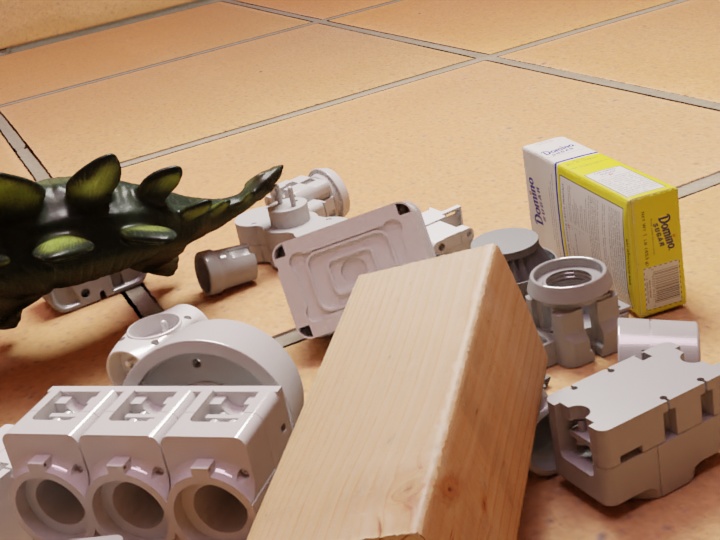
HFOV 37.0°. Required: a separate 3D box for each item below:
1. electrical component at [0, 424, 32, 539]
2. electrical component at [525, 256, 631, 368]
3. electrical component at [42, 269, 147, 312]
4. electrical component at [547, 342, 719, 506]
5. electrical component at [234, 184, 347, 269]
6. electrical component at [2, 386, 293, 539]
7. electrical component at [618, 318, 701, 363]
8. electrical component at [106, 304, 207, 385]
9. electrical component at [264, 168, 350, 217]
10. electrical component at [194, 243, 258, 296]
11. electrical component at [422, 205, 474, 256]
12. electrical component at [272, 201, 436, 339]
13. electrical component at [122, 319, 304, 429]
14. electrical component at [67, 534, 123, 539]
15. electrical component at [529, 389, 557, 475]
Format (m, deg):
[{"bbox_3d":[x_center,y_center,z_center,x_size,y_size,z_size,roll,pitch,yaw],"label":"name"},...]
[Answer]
[{"bbox_3d":[-0.225,0.138,0.656,0.056,0.050,0.089,2,26,30],"label":"electrical component"},{"bbox_3d":[0.146,0.026,0.738,0.078,0.057,0.058,-19,24,-18],"label":"electrical component"},{"bbox_3d":[-0.256,-0.005,1.006,0.095,0.053,0.059,-23,25,-26],"label":"electrical component"},{"bbox_3d":[0.155,0.087,0.592,0.089,0.055,0.050,-21,24,-22],"label":"electrical component"},{"bbox_3d":[-0.063,-0.043,0.980,0.052,0.073,0.138,-29,28,-36],"label":"electrical component"},{"bbox_3d":[-0.114,0.118,0.600,0.150,0.089,0.061,-2,24,20],"label":"electrical component"},{"bbox_3d":[0.182,0.056,0.655,0.047,0.055,0.055,-1,24,14],"label":"electrical component"},{"bbox_3d":[-0.134,0.062,0.802,0.079,0.044,0.077,3,26,30],"label":"electrical component"},{"bbox_3d":[-0.047,-0.065,1.049,0.057,0.058,0.078,-28,28,-30],"label":"electrical component"},{"bbox_3d":[-0.119,-0.002,0.956,0.046,0.040,0.040,-16,22,-26],"label":"electrical component"},{"bbox_3d":[0.063,-0.019,0.907,0.081,0.042,0.064,-25,30,-27],"label":"electrical component"},{"bbox_3d":[0.000,0.000,0.811,0.113,0.078,0.057,-19,-2,9],"label":"electrical component"},{"bbox_3d":[-0.086,0.082,0.657,0.108,0.108,0.060,-6,17,12],"label":"electrical component"},{"bbox_3d":[-0.174,0.197,0.478,0.105,0.060,0.186,-8,23,8],"label":"electrical component"},{"bbox_3d":[0.097,0.089,0.629,0.045,0.045,0.055,-21,24,-22],"label":"electrical component"}]
